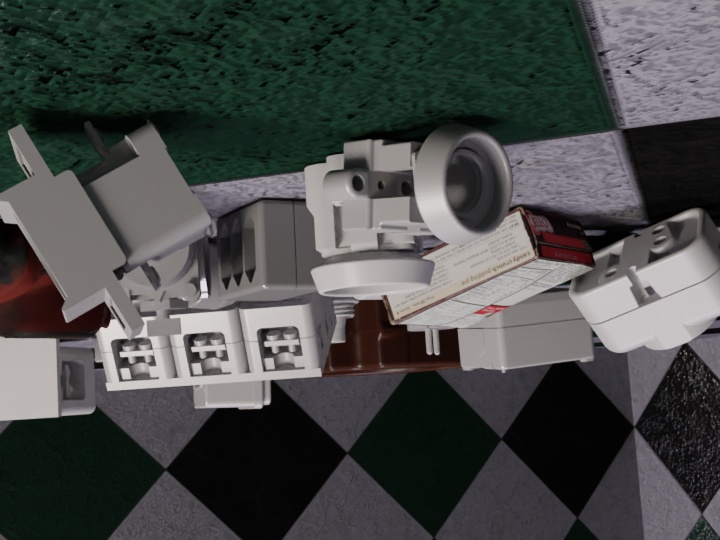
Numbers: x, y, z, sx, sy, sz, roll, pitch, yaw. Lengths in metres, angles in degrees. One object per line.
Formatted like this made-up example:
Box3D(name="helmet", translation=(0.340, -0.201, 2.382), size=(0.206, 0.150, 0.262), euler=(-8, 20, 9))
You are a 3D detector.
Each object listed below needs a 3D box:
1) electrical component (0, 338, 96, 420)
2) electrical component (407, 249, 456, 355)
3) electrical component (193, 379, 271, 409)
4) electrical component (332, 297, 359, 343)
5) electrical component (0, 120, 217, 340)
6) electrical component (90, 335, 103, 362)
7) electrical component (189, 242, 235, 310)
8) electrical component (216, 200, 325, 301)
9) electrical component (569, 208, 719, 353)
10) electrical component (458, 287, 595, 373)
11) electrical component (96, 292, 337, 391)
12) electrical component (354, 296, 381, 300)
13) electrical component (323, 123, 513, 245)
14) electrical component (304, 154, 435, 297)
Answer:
Box3D(name="electrical component", translation=(-0.294, 0.062, 0.807), size=(0.186, 0.105, 0.060), euler=(-6, 173, 16))
Box3D(name="electrical component", translation=(0.053, 0.026, 0.820), size=(0.047, 0.076, 0.066), euler=(-6, 173, 21))
Box3D(name="electrical component", translation=(-0.113, 0.065, 0.926), size=(0.056, 0.108, 0.109), euler=(0, 172, -14))
Box3D(name="electrical component", translation=(-0.022, 0.025, 0.830), size=(0.048, 0.062, 0.048), euler=(-4, 173, 0))
Box3D(name="electrical component", translation=(-0.091, -0.018, 0.389), size=(0.064, 0.081, 0.042), euler=(-32, -179, -15))
Box3D(name="electrical component", translation=(-0.213, 0.045, 0.897), size=(0.048, 0.062, 0.048), euler=(-4, 174, 0))
Box3D(name="electrical component", translation=(-0.108, 0.003, 0.676), size=(0.062, 0.043, 0.043), euler=(5, 169, -45))
Box3D(name="electrical component", translation=(-0.033, -0.009, 0.599), size=(0.077, 0.047, 0.066), euler=(1, 173, -28))
Box3D(name="electrical component", translation=(0.191, 0.011, 0.688), size=(0.095, 0.059, 0.053), euler=(-27, -161, 32))
Box3D(name="electrical component", translation=(0.126, 0.039, 0.792), size=(0.096, 0.061, 0.062), euler=(-5, 179, -24))
Box3D(name="electrical component", translation=(-0.098, 0.032, 0.753), size=(0.150, 0.061, 0.089), euler=(-5, -159, 8))
Box3D(name="electrical component", translation=(0.000, 0.000, 0.722), size=(0.078, 0.040, 0.040), euler=(0, 172, -33))
Box3D(name="electrical component", translation=(0.028, -0.034, 0.437), size=(0.066, 0.048, 0.055), euler=(2, 179, -42))
Box3D(name="electrical component", translation=(0.005, -0.018, 0.500), size=(0.058, 0.057, 0.078), euler=(-5, 173, 8))
